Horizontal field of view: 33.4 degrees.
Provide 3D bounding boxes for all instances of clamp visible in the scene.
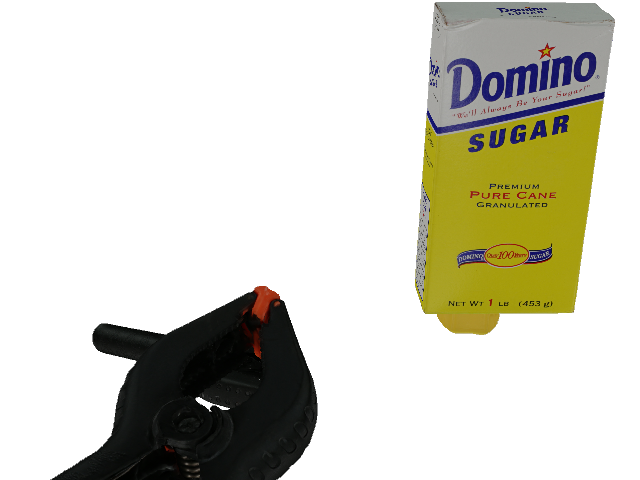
[{"bbox_3d":[-0.074,0.098,0.912,0.164,0.036,0.210,-11,22,-40],"label":"clamp"},{"bbox_3d":[-0.042,0.087,0.399,0.120,0.039,0.171,24,49,17],"label":"clamp"}]

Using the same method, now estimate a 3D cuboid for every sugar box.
[{"bbox_3d":[0.106,-0.044,0.605,0.093,0.176,0.048,-1,27,-3],"label":"sugar box"}]

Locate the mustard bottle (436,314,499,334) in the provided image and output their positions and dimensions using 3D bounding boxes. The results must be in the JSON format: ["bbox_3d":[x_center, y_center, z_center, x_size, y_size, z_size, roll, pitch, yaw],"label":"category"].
[{"bbox_3d":[0.137,-0.020,0.952,0.058,0.192,0.096,4,19,6],"label":"mustard bottle"}]
